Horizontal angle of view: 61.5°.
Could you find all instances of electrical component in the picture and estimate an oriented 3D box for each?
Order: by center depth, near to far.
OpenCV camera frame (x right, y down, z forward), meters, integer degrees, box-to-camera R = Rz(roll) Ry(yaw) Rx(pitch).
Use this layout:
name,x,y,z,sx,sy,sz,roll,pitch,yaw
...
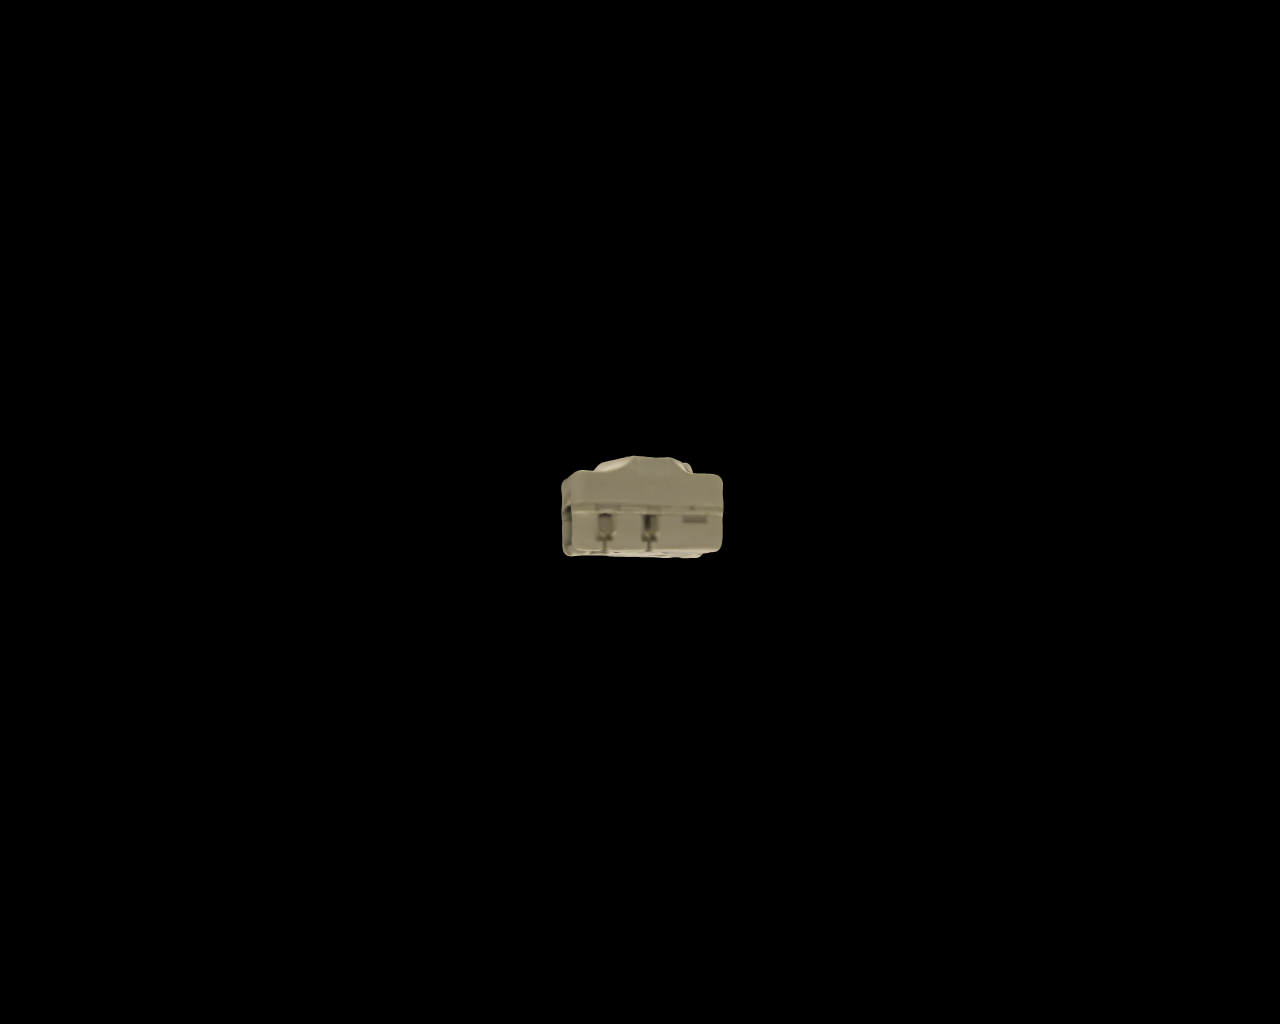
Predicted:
name,x,y,z,sx,sy,sz,roll,pitch,yaw
electrical component,0.001,-0.003,0.650,0.089,0.055,0.050,2,-7,-14
